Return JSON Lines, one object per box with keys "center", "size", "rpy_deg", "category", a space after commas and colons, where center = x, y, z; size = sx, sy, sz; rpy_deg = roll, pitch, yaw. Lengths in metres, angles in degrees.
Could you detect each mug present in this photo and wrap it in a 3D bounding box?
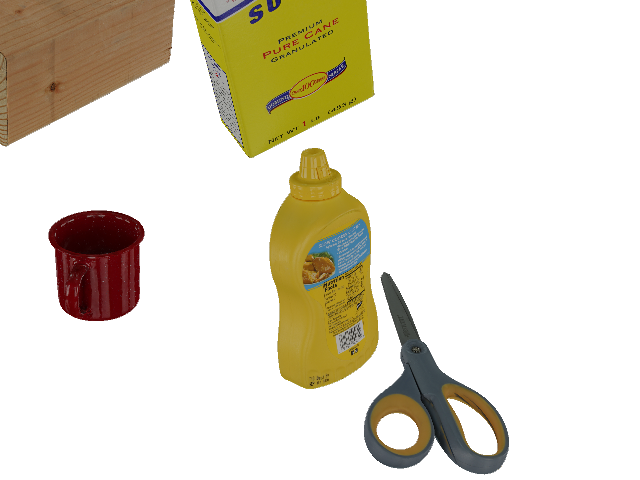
{"center": [-0.224, 0.033, 1.056], "size": [0.093, 0.081, 0.117], "rpy_deg": [7, 30, 5], "category": "mug"}

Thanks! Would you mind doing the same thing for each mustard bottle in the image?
{"center": [0.002, 0.018, 0.860], "size": [0.058, 0.192, 0.096], "rpy_deg": [20, 35, 41], "category": "mustard bottle"}

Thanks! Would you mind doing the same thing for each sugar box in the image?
{"center": [-0.022, -0.132, 0.592], "size": [0.093, 0.048, 0.176], "rpy_deg": [-29, -31, -12], "category": "sugar box"}

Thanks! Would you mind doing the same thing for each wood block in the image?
{"center": [-0.229, -0.176, 0.940], "size": [0.090, 0.091, 0.205], "rpy_deg": [29, 42, 20], "category": "wood block"}

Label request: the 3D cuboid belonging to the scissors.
{"center": [0.049, 0.084, 0.703], "size": [0.096, 0.016, 0.202], "rpy_deg": [-11, 36, -22], "category": "scissors"}
